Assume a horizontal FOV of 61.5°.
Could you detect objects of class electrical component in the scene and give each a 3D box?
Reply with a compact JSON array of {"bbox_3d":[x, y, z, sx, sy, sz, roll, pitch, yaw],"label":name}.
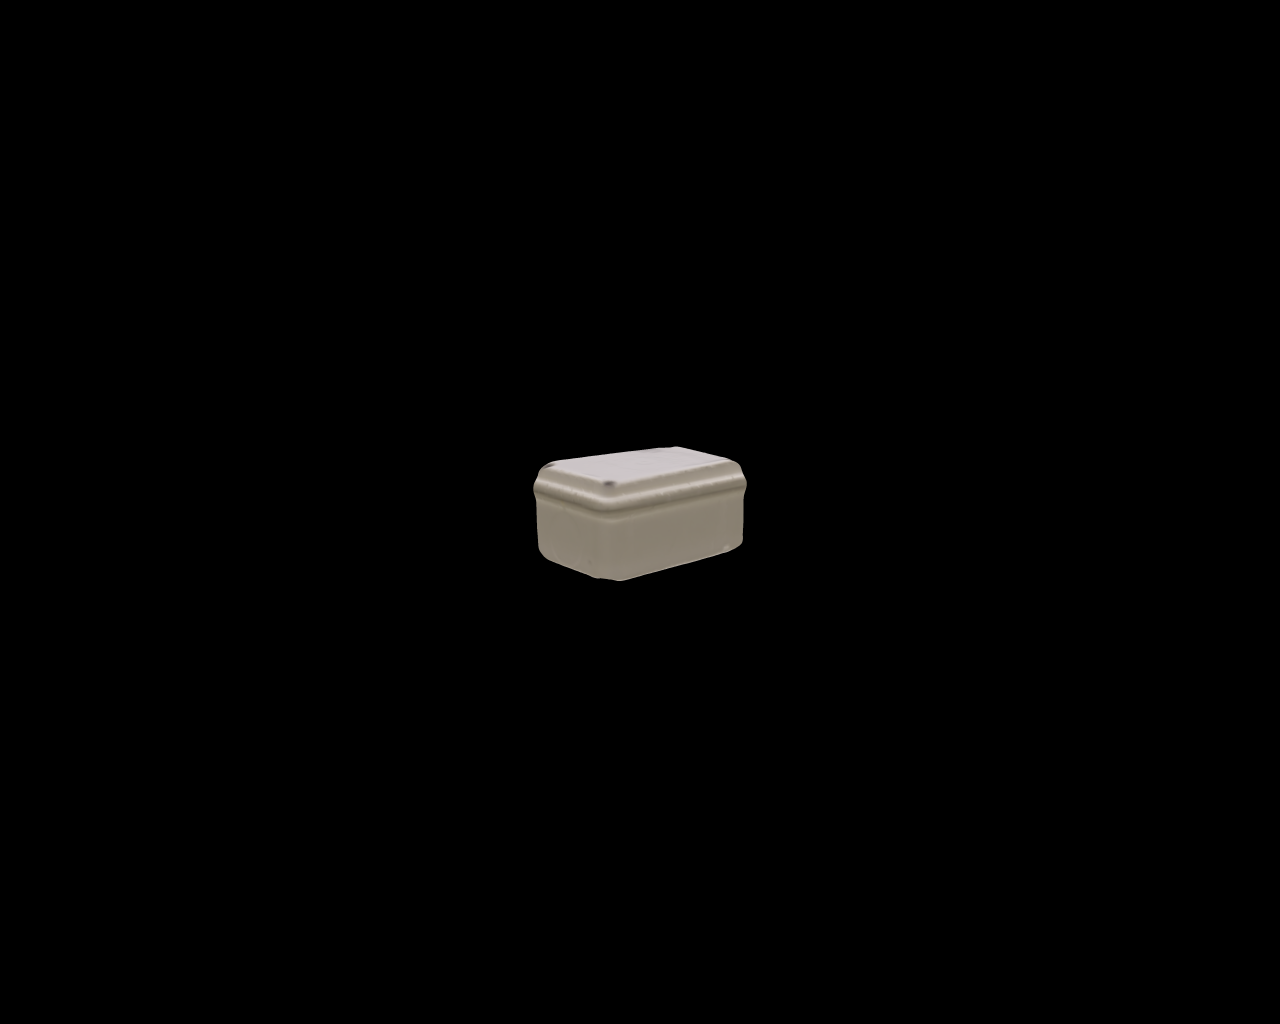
[{"bbox_3d":[0.001,-0.003,0.650,0.113,0.057,0.078,-11,18,-37],"label":"electrical component"}]
